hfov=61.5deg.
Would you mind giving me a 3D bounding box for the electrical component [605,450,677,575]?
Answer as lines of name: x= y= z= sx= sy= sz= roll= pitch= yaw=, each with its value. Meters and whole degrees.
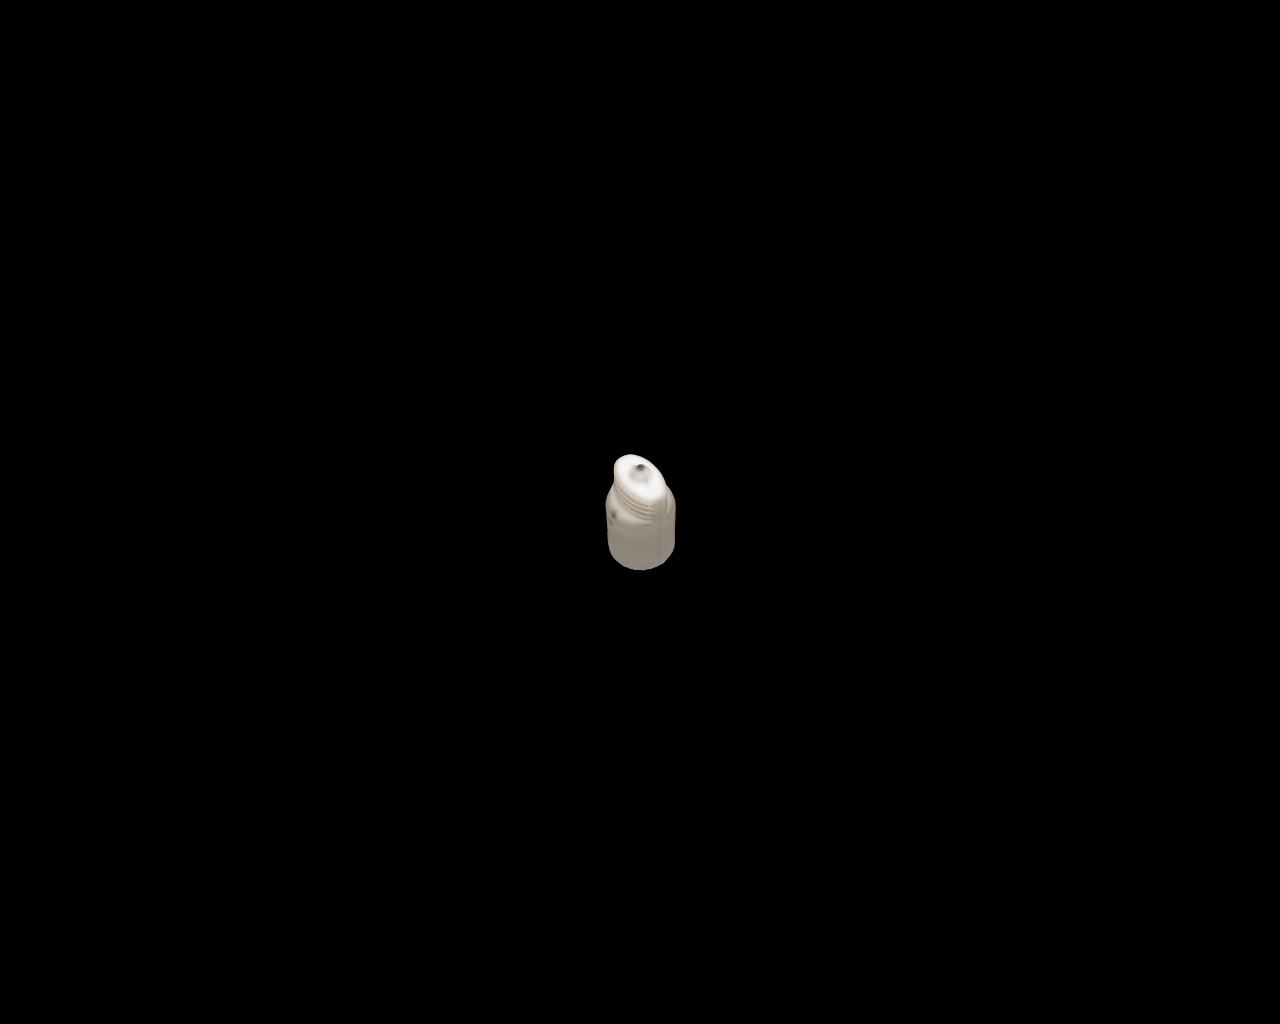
electrical component: x=0.001 y=-0.003 z=0.650 sx=0.043 sy=0.043 sz=0.080 roll=0 pitch=-38 yaw=0
